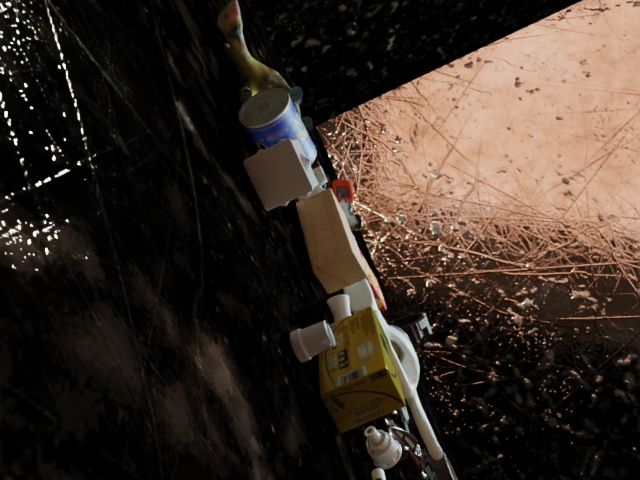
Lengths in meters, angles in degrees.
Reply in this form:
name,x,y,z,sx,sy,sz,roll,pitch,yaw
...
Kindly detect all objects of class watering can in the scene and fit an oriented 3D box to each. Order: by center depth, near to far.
name,x,y,z,sx,sy,sz,roll,pitch,yaw
watering can,0.197,0.328,1.234,0.224,0.104,0.350,23,43,-81

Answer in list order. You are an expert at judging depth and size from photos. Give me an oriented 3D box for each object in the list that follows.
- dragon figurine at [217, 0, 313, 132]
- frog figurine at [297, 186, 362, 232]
name,x,y,z,sx,sy,sz,roll,pitch,yaw
dragon figurine,-0.125,-0.326,1.116,0.247,0.122,0.402,60,-5,30
frog figurine,0.004,-0.063,1.251,0.158,0.120,0.141,17,46,-30
